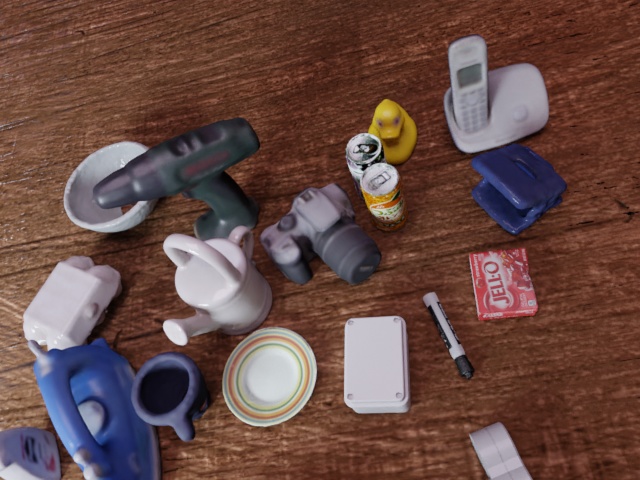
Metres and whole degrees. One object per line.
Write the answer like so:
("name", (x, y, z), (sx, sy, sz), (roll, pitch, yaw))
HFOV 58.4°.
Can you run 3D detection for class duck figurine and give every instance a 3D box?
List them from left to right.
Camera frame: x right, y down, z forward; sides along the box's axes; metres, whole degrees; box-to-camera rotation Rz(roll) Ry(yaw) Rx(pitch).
("duck figurine", (0.107, -0.180, 0.878), (0.077, 0.086, 0.104), (-6, 61, 12))

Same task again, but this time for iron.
("iron", (-0.292, 0.236, 0.728), (0.119, 0.142, 0.257), (-36, 59, -6))

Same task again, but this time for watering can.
("watering can", (-0.140, 0.056, 0.754), (0.100, 0.194, 0.173), (-3, 62, 14))

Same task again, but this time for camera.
("camera", (0.007, 0.003, 0.798), (0.143, 0.101, 0.136), (-40, 60, -8))

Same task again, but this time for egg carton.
("egg carton", (-0.371, 0.099, 0.866), (0.107, 0.069, 0.150), (17, 68, 23))

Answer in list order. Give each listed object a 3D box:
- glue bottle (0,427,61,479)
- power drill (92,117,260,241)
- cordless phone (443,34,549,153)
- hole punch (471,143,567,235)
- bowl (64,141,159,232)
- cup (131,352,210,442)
("glue bottle", (-0.395, 0.267, 0.721), (0.037, 0.173, 0.078), (-30, 59, -2))
("power drill", (-0.177, -0.070, 0.824), (0.230, 0.209, 0.075), (-35, 59, -5))
("cordless phone", (0.246, -0.218, 0.804), (0.147, 0.185, 0.094), (-19, 59, 4))
("hole punch", (0.269, -0.083, 0.780), (0.101, 0.091, 0.108), (-36, 59, -5))
("bowl", (-0.327, -0.075, 0.945), (0.167, 0.075, 0.167), (-6, 61, 12))
("cup", (-0.175, 0.210, 0.738), (0.092, 0.095, 0.117), (-33, 59, -4))
